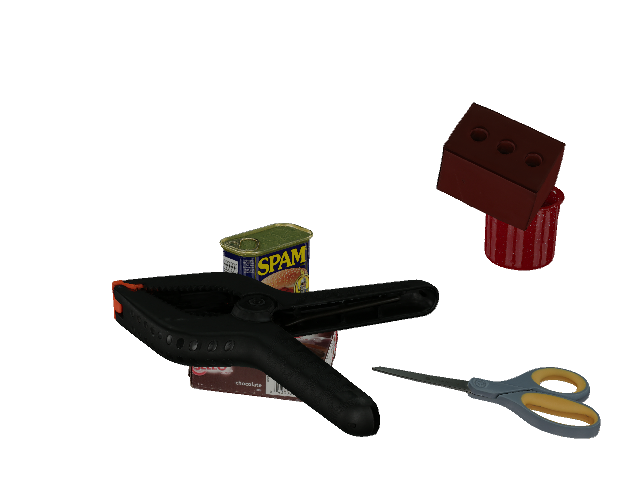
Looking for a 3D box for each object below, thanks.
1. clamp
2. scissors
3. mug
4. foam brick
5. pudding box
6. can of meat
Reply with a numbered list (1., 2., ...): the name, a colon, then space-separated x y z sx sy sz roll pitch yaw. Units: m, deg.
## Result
1. clamp: -0.032 0.051 0.683 0.210 0.036 0.164 12 27 22
2. scissors: 0.156 0.126 0.963 0.202 0.016 0.096 18 31 20
3. mug: 0.242 -0.021 1.251 0.093 0.081 0.117 21 33 39
4. foam brick: 0.133 -0.054 0.790 0.078 0.053 0.051 27 -31 15
5. pudding box: -0.047 0.097 0.909 0.113 0.039 0.090 7 20 7
6. can of meat: -0.057 0.035 1.142 0.101 0.084 0.058 -17 26 -41
